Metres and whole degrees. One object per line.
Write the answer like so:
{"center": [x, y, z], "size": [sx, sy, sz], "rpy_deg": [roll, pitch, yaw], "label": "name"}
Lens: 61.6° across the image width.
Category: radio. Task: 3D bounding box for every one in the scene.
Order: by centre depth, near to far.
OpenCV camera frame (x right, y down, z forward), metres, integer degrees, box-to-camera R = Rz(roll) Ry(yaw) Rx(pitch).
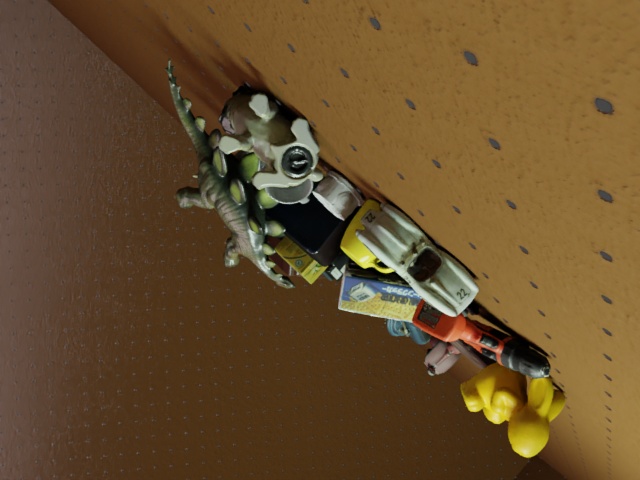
{"center": [-0.032, -0.065, 1.061], "size": [0.230, 0.131, 0.073], "rpy_deg": [40, 175, 32], "label": "radio"}

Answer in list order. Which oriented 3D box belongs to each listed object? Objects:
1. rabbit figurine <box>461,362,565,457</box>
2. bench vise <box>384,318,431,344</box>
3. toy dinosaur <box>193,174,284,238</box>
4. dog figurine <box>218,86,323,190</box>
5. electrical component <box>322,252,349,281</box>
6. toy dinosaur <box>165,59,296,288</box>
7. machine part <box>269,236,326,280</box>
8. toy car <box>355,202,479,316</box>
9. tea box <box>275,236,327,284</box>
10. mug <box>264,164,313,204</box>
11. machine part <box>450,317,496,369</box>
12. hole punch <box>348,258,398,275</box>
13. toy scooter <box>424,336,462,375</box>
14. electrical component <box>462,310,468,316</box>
{"center": [0.374, 0.316, 1.001], "size": [0.121, 0.162, 0.173], "rpy_deg": [47, -164, -29], "label": "rabbit figurine"}
{"center": [0.209, 0.187, 1.471], "size": [0.241, 0.129, 0.223], "rpy_deg": [28, 168, 45], "label": "bench vise"}
{"center": [-0.122, -0.086, 1.282], "size": [0.404, 0.192, 0.131], "rpy_deg": [44, 178, -7], "label": "toy dinosaur"}
{"center": [-0.077, -0.165, 0.857], "size": [0.172, 0.121, 0.191], "rpy_deg": [48, -172, -20], "label": "dog figurine"}
{"center": [0.051, 0.029, 1.235], "size": [0.058, 0.134, 0.114], "rpy_deg": [38, 172, 41], "label": "electrical component"}
{"center": [-0.173, -0.098, 1.005], "size": [0.199, 0.105, 0.471], "rpy_deg": [-21, 107, 49], "label": "toy dinosaur"}
{"center": [-0.020, 0.020, 1.365], "size": [0.201, 0.087, 0.202], "rpy_deg": [-7, -155, -30], "label": "machine part"}
{"center": [0.142, 0.028, 0.795], "size": [0.202, 0.073, 0.056], "rpy_deg": [42, 179, 4], "label": "toy car"}
{"center": [-0.002, -0.003, 1.150], "size": [0.098, 0.169, 0.068], "rpy_deg": [42, 176, 29], "label": "tea box"}
{"center": [-0.049, -0.121, 0.935], "size": [0.109, 0.081, 0.107], "rpy_deg": [43, -151, -41], "label": "mug"}
{"center": [0.329, 0.224, 1.170], "size": [0.179, 0.056, 0.179], "rpy_deg": [42, 175, 4], "label": "machine part"}
{"center": [0.116, 0.017, 0.979], "size": [0.116, 0.092, 0.142], "rpy_deg": [12, 170, 4], "label": "hole punch"}
{"center": [0.309, 0.278, 1.351], "size": [0.075, 0.135, 0.184], "rpy_deg": [41, 177, 2], "label": "toy scooter"}
{"center": [0.243, 0.110, 1.037], "size": [0.094, 0.021, 0.063], "rpy_deg": [44, 175, -10], "label": "electrical component"}
